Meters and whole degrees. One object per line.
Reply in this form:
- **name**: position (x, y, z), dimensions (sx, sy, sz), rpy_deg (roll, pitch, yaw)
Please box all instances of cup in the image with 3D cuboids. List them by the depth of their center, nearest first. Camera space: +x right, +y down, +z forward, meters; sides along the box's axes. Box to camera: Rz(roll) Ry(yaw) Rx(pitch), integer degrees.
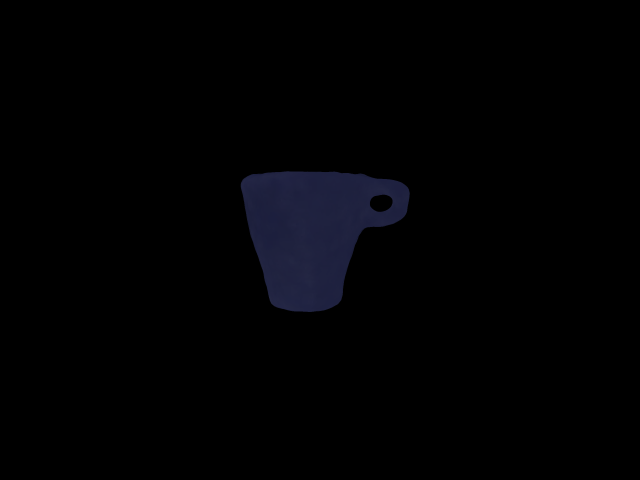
- **cup**: position (0.004, 0.001, 0.400), dimensions (0.117, 0.095, 0.092), rpy_deg (1, 4, 16)
